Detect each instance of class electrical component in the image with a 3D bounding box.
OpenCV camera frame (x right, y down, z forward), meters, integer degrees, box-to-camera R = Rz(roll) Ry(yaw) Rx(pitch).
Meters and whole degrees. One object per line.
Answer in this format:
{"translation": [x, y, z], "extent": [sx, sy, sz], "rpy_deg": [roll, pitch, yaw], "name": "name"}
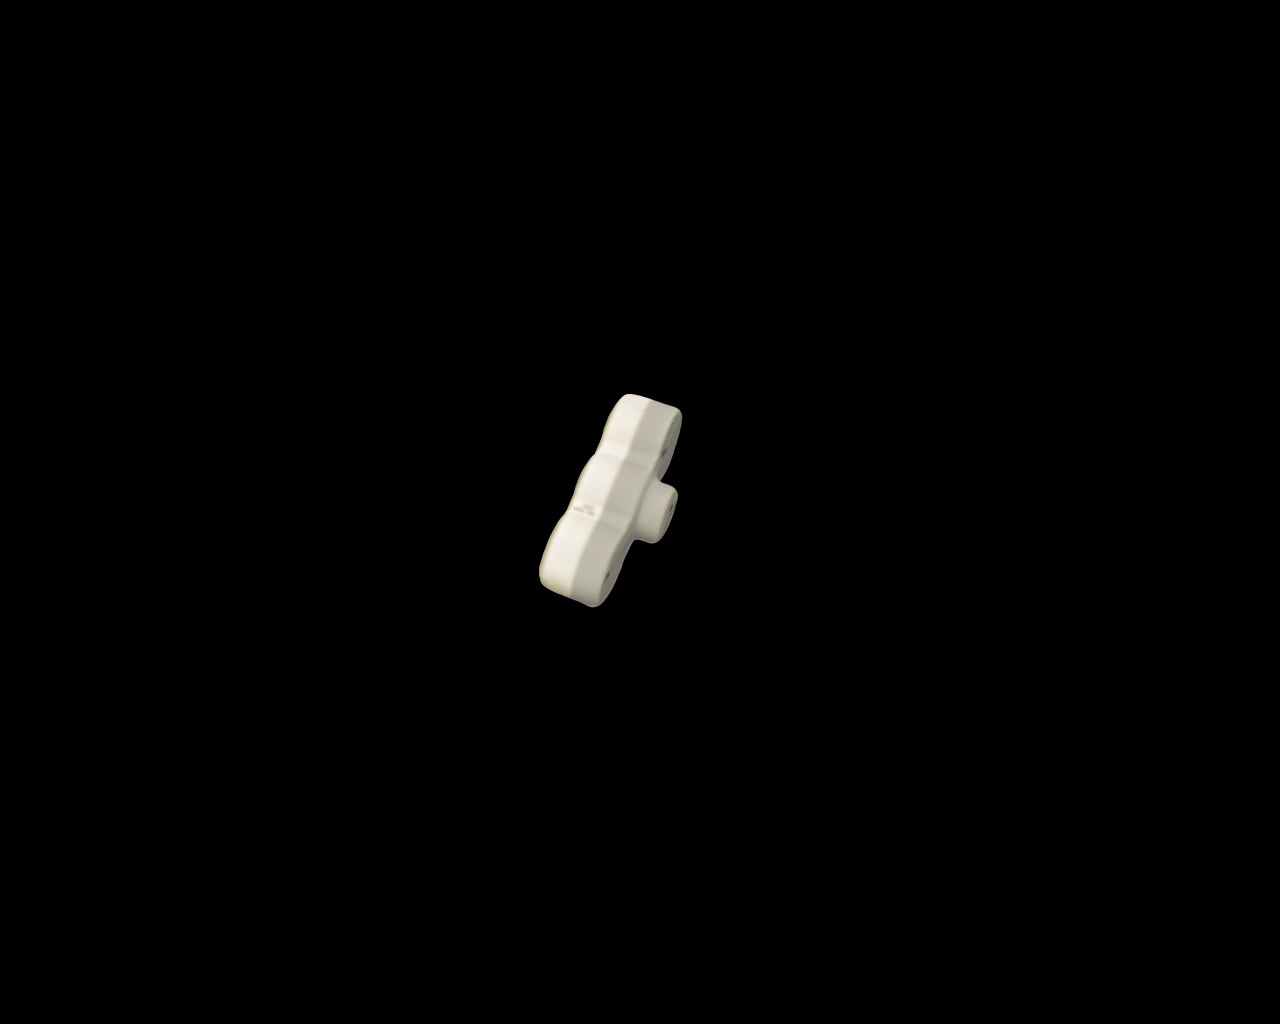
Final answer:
{"translation": [0.001, -0.003, 0.650], "extent": [0.074, 0.138, 0.052], "rpy_deg": [20, -24, 9], "name": "electrical component"}
